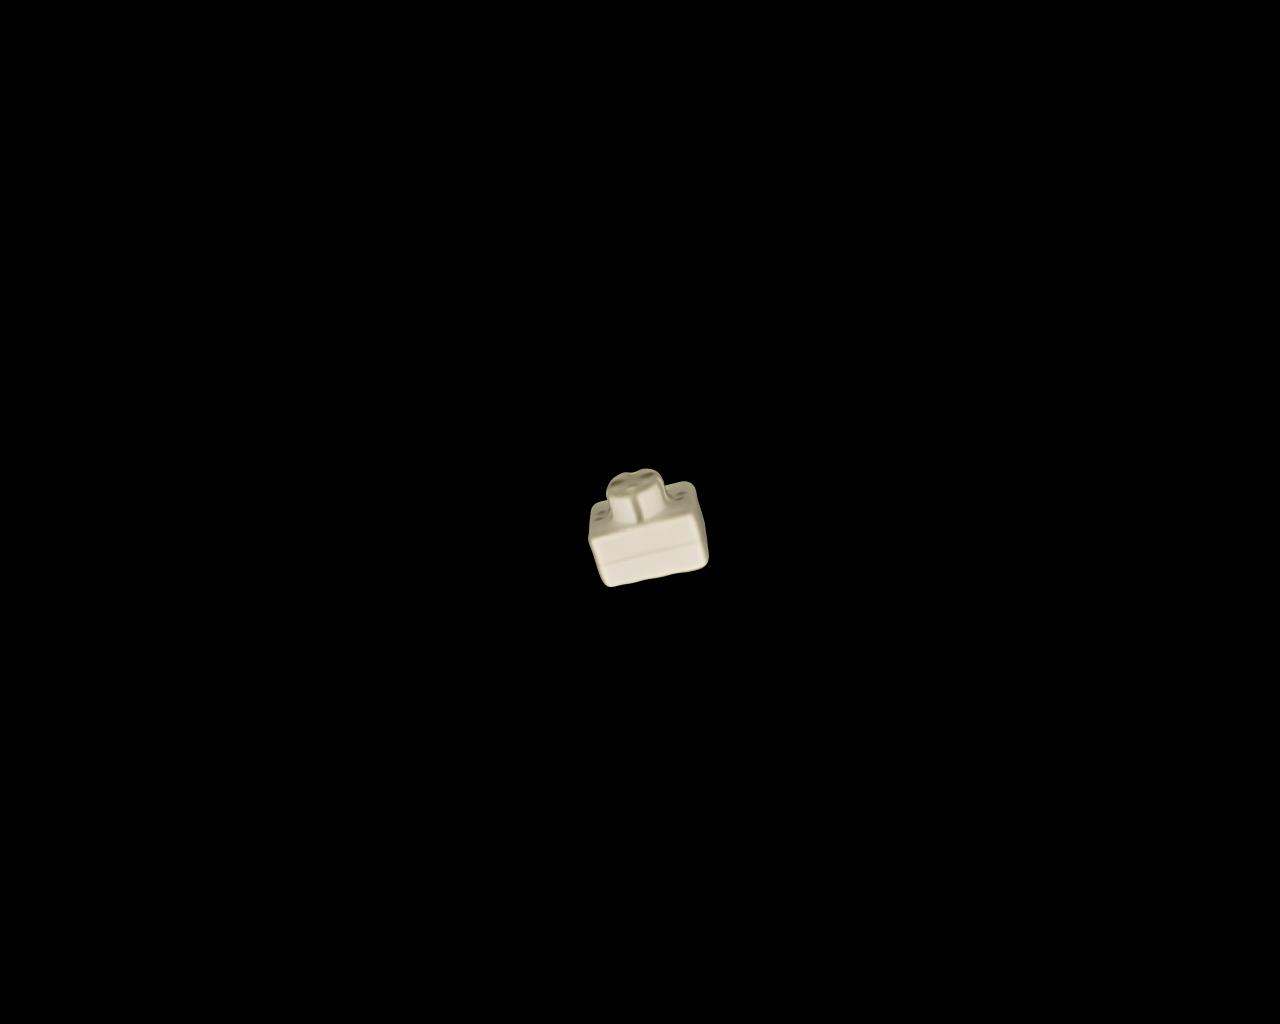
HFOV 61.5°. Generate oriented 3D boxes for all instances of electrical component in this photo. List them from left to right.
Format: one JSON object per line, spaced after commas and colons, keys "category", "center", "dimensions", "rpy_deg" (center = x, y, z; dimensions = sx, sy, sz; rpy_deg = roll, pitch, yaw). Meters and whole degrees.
{"category": "electrical component", "center": [0.001, -0.003, 0.650], "dimensions": [0.066, 0.076, 0.047], "rpy_deg": [-14, 26, 7]}
